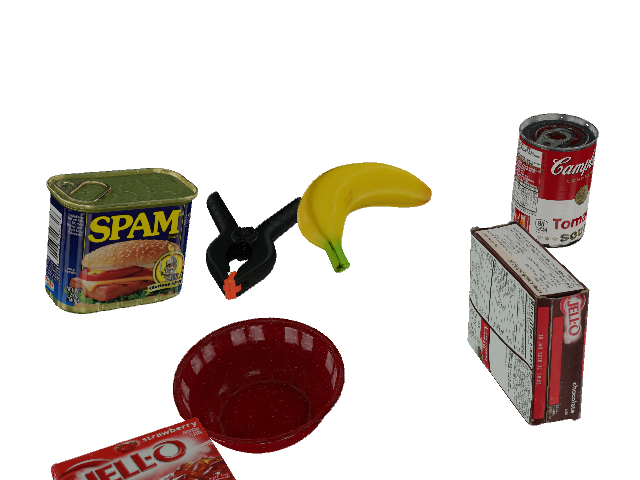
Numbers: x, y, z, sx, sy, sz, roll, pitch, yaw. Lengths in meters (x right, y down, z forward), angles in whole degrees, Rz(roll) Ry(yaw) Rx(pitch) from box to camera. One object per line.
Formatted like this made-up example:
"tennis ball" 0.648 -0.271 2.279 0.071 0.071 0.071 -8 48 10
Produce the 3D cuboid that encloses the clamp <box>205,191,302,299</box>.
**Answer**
"clamp" -0.076 0.000 1.221 0.120 0.039 0.171 -6 42 5

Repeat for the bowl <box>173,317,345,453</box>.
"bowl" -0.055 0.147 1.007 0.162 0.055 0.162 -4 39 3

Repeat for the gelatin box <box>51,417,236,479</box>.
"gelatin box" -0.095 0.138 0.584 0.089 0.030 0.073 -15 28 -20

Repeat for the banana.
"banana" 0.030 -0.030 0.849 0.037 0.069 0.197 -35 1 33

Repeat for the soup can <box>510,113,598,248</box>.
"soup can" 0.207 -0.053 0.953 0.068 0.102 0.068 -1 32 0

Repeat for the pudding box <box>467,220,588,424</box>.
"pudding box" 0.129 0.050 0.678 0.039 0.090 0.113 -7 24 -13

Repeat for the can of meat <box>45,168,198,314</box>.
"can of meat" -0.142 0.000 0.754 0.101 0.084 0.058 -7 28 -35
